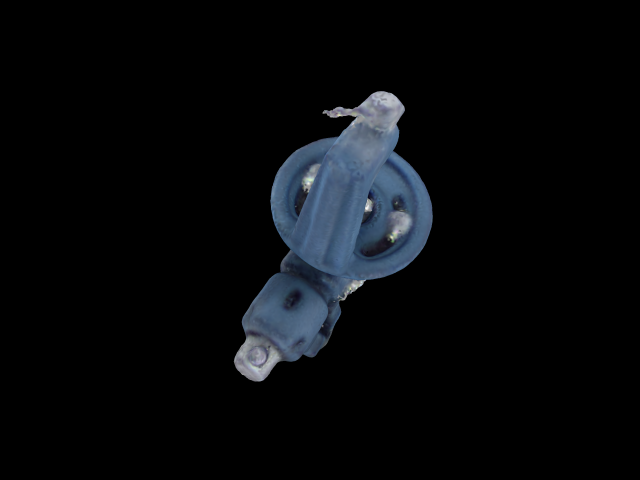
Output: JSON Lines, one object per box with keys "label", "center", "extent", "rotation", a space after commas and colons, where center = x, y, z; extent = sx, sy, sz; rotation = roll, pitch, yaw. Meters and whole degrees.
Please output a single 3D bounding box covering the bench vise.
{"label": "bench vise", "center": [0.015, 0.004, 0.399], "extent": [0.121, 0.220, 0.207], "rotation": [13, 77, 4]}
